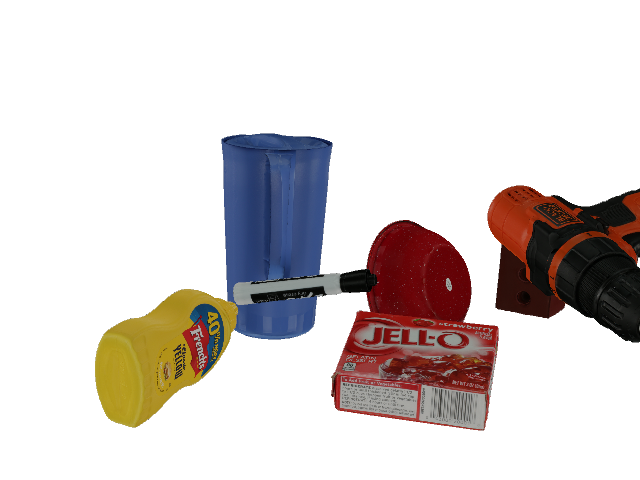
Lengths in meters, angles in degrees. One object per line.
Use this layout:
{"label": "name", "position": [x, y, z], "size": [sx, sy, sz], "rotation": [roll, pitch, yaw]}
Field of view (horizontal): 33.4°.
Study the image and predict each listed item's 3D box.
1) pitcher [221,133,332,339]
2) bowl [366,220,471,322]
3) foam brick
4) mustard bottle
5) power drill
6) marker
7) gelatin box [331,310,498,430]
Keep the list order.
{"label": "pitcher", "position": [-0.056, -0.005, 1.293], "size": [0.145, 0.243, 0.148], "rotation": [12, 16, 37]}
{"label": "bowl", "position": [0.123, 0.053, 1.213], "size": [0.055, 0.162, 0.161], "rotation": [-11, -7, 42]}
{"label": "foam brick", "position": [0.196, 0.026, 0.979], "size": [0.053, 0.078, 0.051], "rotation": [10, 16, 28]}
{"label": "mustard bottle", "position": [-0.140, 0.101, 1.048], "size": [0.058, 0.096, 0.191], "rotation": [10, 22, 27]}
{"label": "power drill", "position": [0.233, 0.000, 0.731], "size": [0.187, 0.057, 0.185], "rotation": [-10, 29, -18]}
{"label": "marker", "position": [-0.013, 0.038, 0.869], "size": [0.121, 0.020, 0.020], "rotation": [-7, -2, 19]}
{"label": "gelatin box", "position": [0.057, 0.074, 0.628], "size": [0.089, 0.030, 0.073], "rotation": [6, 27, 12]}
